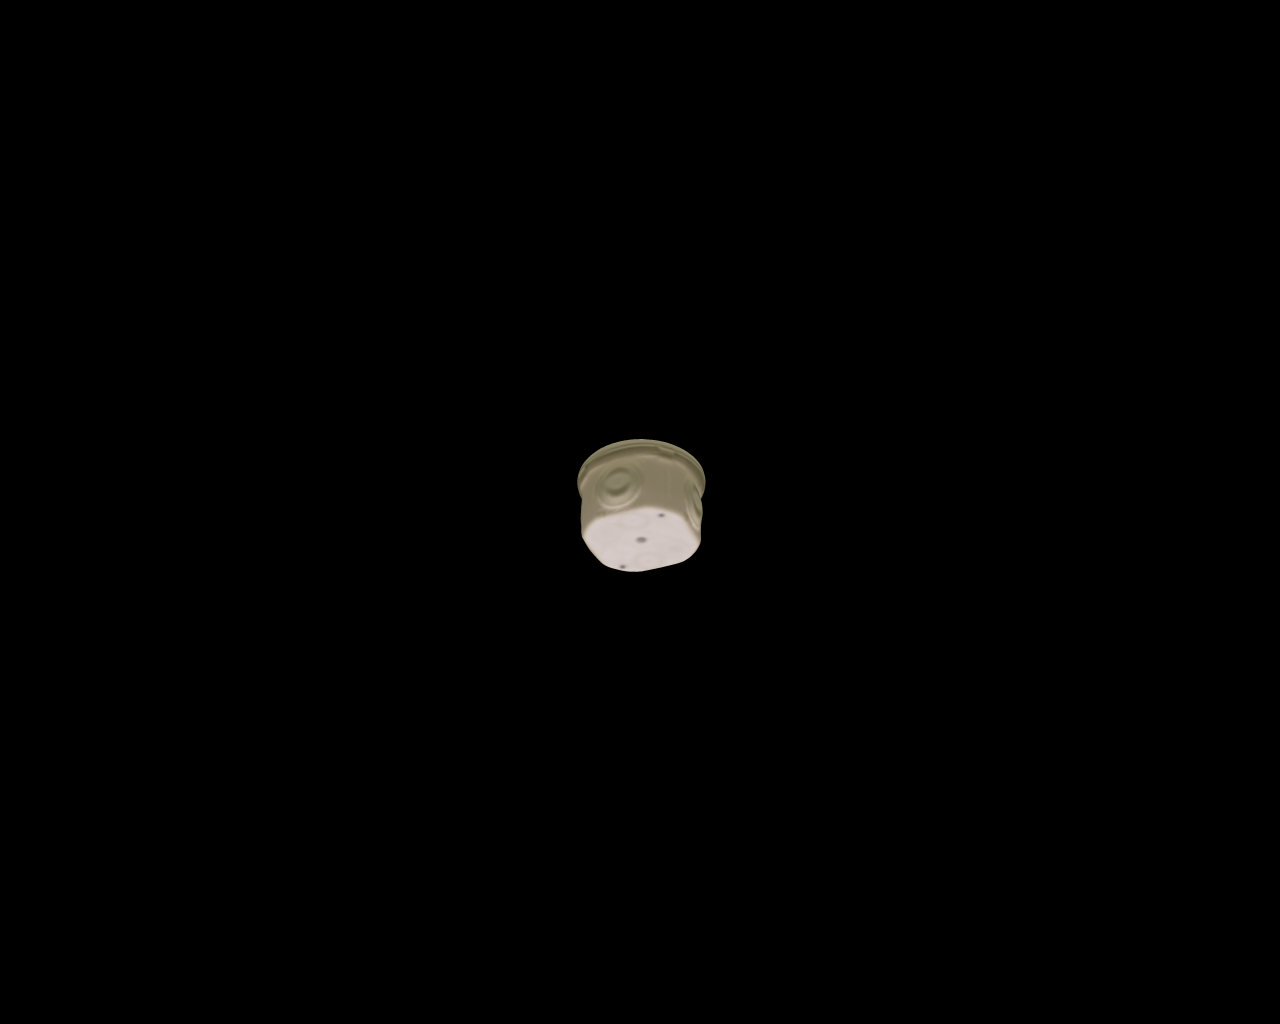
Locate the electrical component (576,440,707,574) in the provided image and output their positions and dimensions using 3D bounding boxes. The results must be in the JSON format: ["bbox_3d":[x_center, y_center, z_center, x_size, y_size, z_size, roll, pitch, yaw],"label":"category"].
[{"bbox_3d":[0.001,-0.003,0.650,0.080,0.051,0.080,0,-35,0],"label":"electrical component"}]
